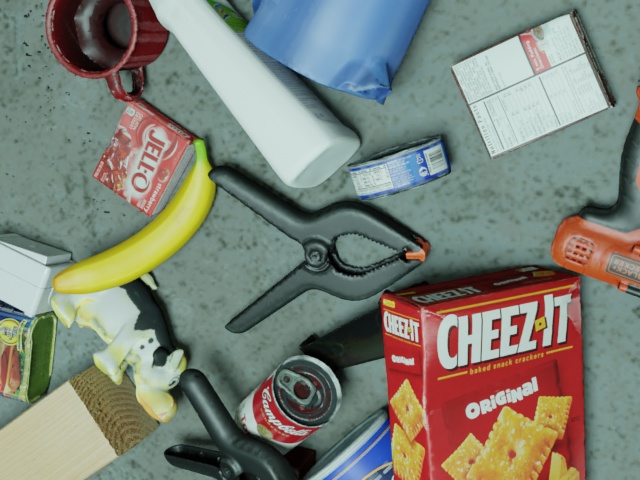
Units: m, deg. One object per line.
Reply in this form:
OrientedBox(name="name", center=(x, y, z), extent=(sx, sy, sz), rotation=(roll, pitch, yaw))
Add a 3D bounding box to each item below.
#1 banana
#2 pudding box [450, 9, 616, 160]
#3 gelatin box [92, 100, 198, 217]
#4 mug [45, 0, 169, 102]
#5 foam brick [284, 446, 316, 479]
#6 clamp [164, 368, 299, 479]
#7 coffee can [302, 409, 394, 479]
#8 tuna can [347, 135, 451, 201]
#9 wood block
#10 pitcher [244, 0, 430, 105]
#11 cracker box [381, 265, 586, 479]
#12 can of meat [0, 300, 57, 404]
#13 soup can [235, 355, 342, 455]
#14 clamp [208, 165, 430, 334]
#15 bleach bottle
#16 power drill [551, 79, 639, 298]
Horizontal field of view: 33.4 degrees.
OrientedBox(name="banana", center=(-0.163, -0.008, 1.009), extent=(0.198, 0.037, 0.069), rotation=(-45, 113, -1))
OrientedBox(name="pudding box", center=(0.178, -0.130, 0.896), extent=(0.114, 0.039, 0.090), rotation=(-22, 94, 23))
OrientedBox(name="gelatin box", center=(-0.168, -0.079, 1.026), extent=(0.073, 0.030, 0.089), rotation=(35, 110, 9))
OrientedBox(name="mug", center=(-0.188, -0.185, 0.984), extent=(0.093, 0.081, 0.117), rotation=(-15, 96, 21))
OrientedBox(name="foam brick", center=(-0.048, 0.231, 1.038), extent=(0.078, 0.053, 0.051), rotation=(6, 103, 19))
OrientedBox(name="clamp", center=(-0.081, 0.210, 0.989), extent=(0.171, 0.039, 0.120), rotation=(43, 138, 20))
OrientedBox(name="coffee can", center=(0.066, 0.241, 0.975), extent=(0.103, 0.102, 0.140), rotation=(-43, 86, 21))
OrientedBox(name="tuna can", center=(0.069, -0.062, 0.921), extent=(0.086, 0.086, 0.034), rotation=(-15, 98, 21))
OrientedBox(name="wood block", center=(-0.279, 0.217, 1.093), extent=(0.206, 0.090, 0.091), rotation=(-36, 88, 22))
OrientedBox(name="pitcher", center=(0.039, -0.248, 0.879), extent=(0.149, 0.145, 0.243), rotation=(27, 105, -3))
OrientedBox(name="cracker box", center=(0.142, 0.141, 0.897), extent=(0.072, 0.163, 0.214), rotation=(15, 112, 61))
OrientedBox(name="can of meat", center=(-0.324, 0.113, 1.106), extent=(0.084, 0.057, 0.102), rotation=(13, 105, 13))
OrientedBox(name="soup can", center=(-0.032, 0.156, 0.987), extent=(0.068, 0.068, 0.102), rotation=(48, 143, 4))
OrientedBox(name="clamp", center=(-0.006, 0.001, 0.982), extent=(0.210, 0.036, 0.164), rotation=(-7, 106, 18))
OrientedBox(name="bleach bottle", center=(-0.073, -0.160, 0.952), extent=(0.068, 0.102, 0.251), rotation=(-42, 79, 15))
OrientedBox(name="power drill", center=(0.299, -0.034, 0.863), extent=(0.184, 0.057, 0.188), rotation=(19, 106, 14))
